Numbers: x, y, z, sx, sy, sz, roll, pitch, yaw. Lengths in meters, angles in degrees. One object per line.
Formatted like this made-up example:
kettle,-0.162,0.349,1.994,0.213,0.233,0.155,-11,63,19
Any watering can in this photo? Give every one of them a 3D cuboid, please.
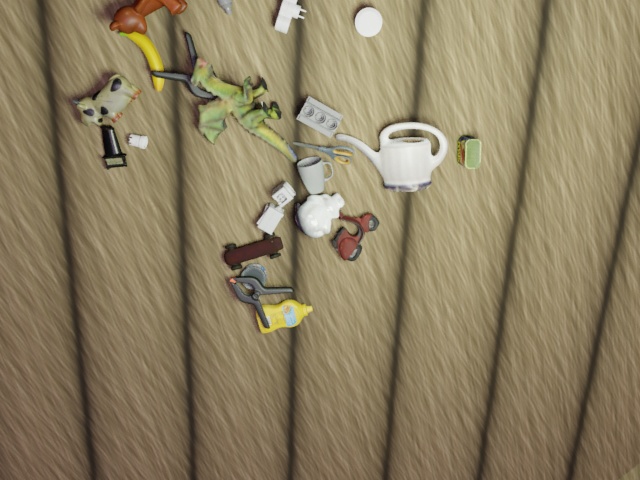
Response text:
watering can,0.229,-0.257,1.633,0.347,0.106,0.221,-2,110,13

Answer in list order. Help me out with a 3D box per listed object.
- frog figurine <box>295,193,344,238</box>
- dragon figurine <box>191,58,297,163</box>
frog figurine,0.005,-0.084,1.660,0.159,0.123,0.138,-19,88,15
dragon figurine,-0.254,-0.371,1.577,0.242,0.125,0.403,-17,121,15
